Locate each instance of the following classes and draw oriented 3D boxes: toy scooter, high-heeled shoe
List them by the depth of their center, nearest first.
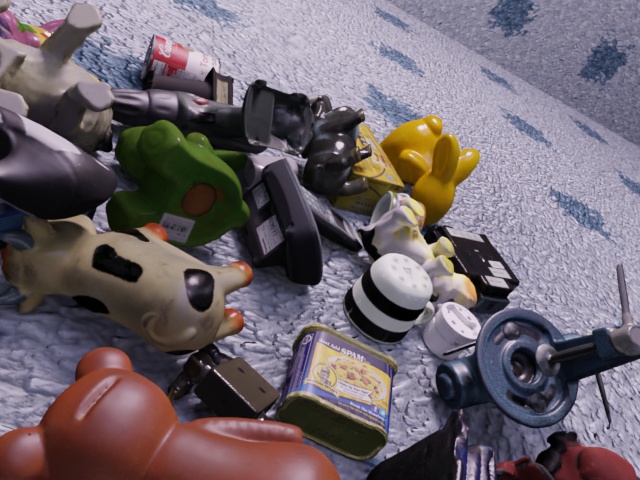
[{"bbox_3d":[-0.280,-0.084,0.407,0.249,0.086,0.145,29,17,18],"label":"high-heeled shoe"},{"bbox_3d":[0.237,0.244,0.517,0.135,0.075,0.184,42,38,18],"label":"toy scooter"}]

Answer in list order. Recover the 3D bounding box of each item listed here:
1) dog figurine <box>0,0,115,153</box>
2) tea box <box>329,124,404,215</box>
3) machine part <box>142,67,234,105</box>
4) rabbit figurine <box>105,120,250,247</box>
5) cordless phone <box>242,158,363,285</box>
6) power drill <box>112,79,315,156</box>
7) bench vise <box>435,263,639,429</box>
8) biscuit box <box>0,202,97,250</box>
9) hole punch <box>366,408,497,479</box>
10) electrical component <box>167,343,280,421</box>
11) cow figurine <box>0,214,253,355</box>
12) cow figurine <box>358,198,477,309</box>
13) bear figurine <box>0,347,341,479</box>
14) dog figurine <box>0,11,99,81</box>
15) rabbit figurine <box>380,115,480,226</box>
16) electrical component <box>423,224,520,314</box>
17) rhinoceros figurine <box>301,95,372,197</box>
[{"bbox_3d":[-0.284,-0.132,0.515,0.172,0.190,0.121,5,76,-25],"label":"dog figurine"},{"bbox_3d":[0.051,-0.120,0.845,0.098,0.068,0.170,12,39,-28],"label":"tea box"},{"bbox_3d":[-0.183,-0.205,0.760,0.139,0.084,0.039,-4,5,-36],"label":"machine part"},{"bbox_3d":[-0.153,-0.078,0.582,0.159,0.121,0.170,5,27,-41],"label":"rabbit figurine"},{"bbox_3d":[-0.001,-0.002,0.650,0.184,0.089,0.147,29,27,-42],"label":"cordless phone"},{"bbox_3d":[-0.126,-0.147,0.661,0.207,0.086,0.232,3,-1,44],"label":"power drill"},{"bbox_3d":[0.249,0.124,0.553,0.224,0.240,0.129,4,66,-16],"label":"bench vise"},{"bbox_3d":[-0.286,-0.029,0.450,0.063,0.059,0.202,42,34,15],"label":"biscuit box"},{"bbox_3d":[0.092,0.216,0.400,0.092,0.115,0.142,41,33,-2],"label":"hole punch"},{"bbox_3d":[-0.076,0.130,0.435,0.102,0.045,0.078,39,5,6],"label":"electrical component"},{"bbox_3d":[-0.167,0.031,0.438,0.195,0.085,0.127,24,18,17],"label":"cow figurine"},{"bbox_3d":[0.125,0.035,0.694,0.167,0.098,0.068,51,29,-9],"label":"cow figurine"},{"bbox_3d":[-0.090,0.161,0.339,0.196,0.131,0.120,16,31,7],"label":"bear figurine"},{"bbox_3d":[-0.332,-0.207,0.554,0.219,0.192,0.108,-12,90,-43],"label":"dog figurine"},{"bbox_3d":[0.183,-0.110,0.893,0.121,0.162,0.173,21,50,-40],"label":"rabbit figurine"},{"bbox_3d":[0.217,0.045,0.777,0.115,0.058,0.134,10,39,-28],"label":"electrical component"},{"bbox_3d":[0.014,-0.133,0.748,0.112,0.073,0.190,-11,47,12],"label":"rhinoceros figurine"}]
